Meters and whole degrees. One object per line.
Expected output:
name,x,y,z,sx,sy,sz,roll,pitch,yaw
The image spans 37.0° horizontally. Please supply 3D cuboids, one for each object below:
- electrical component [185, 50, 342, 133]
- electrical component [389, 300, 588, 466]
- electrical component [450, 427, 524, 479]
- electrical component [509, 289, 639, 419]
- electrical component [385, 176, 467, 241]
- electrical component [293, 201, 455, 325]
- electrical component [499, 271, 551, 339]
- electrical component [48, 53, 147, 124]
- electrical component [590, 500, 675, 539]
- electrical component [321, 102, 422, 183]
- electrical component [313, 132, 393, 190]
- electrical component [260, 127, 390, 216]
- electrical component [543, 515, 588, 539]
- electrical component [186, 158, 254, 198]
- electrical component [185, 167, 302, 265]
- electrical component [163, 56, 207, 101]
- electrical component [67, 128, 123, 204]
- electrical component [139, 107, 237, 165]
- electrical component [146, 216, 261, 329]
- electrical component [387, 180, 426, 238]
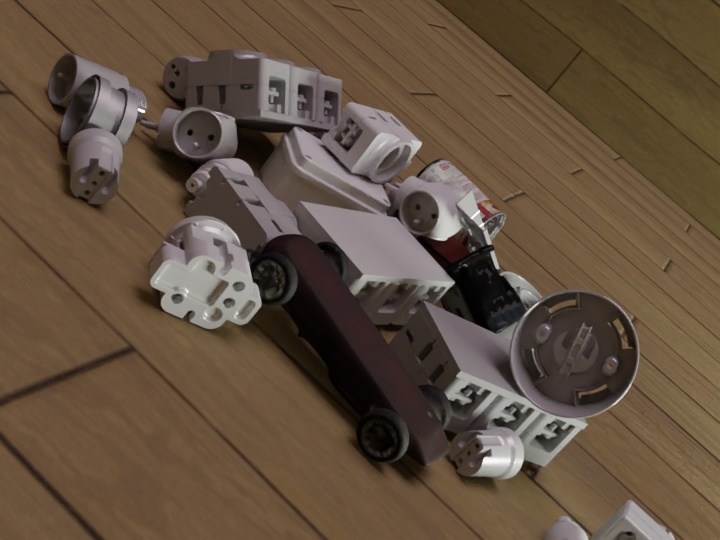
electrical component,-0.092,-0.173,1.058,0.089,0.061,0.150,3,2,28
electrical component,0.102,0.098,0.891,0.150,0.061,0.089,25,25,-33
electrical component,0.097,0.141,0.828,0.046,0.040,0.040,9,35,-44
electrical component,0.173,0.064,0.857,0.099,0.099,0.064,43,14,12
electrical component,0.060,-0.066,1.052,0.079,0.044,0.077,32,20,23
electrical component,0.000,0.000,0.926,0.089,0.061,0.150,49,23,26
electrical component,0.154,0.051,1.111,0.099,0.064,0.099,33,34,-26
electrical component,-0.214,-0.146,0.898,0.081,0.043,0.043,17,29,-45
electrical component,0.233,0.227,0.864,0.083,0.047,0.076,43,21,10
electrical component,0.015,-0.123,1.056,0.055,0.050,0.089,47,21,22
electrical component,-0.015,-0.119,1.151,0.096,0.061,0.061,19,28,-42
electrical component,-0.033,-0.080,1.044,0.113,0.057,0.078,28,23,-27
electrical component,0.153,0.202,0.799,0.035,0.035,0.061,38,18,-4
electrical component,-0.121,-0.073,0.906,0.040,0.040,0.078,44,21,12
electrical component,-0.089,-0.033,0.862,0.056,0.050,0.089,10,34,-51
electrical component,-0.164,-0.189,1.071,0.045,0.045,0.055,44,21,14
electrical component,-0.195,-0.075,0.789,0.040,0.040,0.046,27,29,-30
electrical component,-0.151,-0.119,0.935,0.079,0.044,0.077,13,1,2
electrical component,-0.110,-0.001,0.750,0.078,0.058,0.057,26,26,-30
electrical component,0.062,-0.057,1.164,0.059,0.053,0.095,43,21,12
